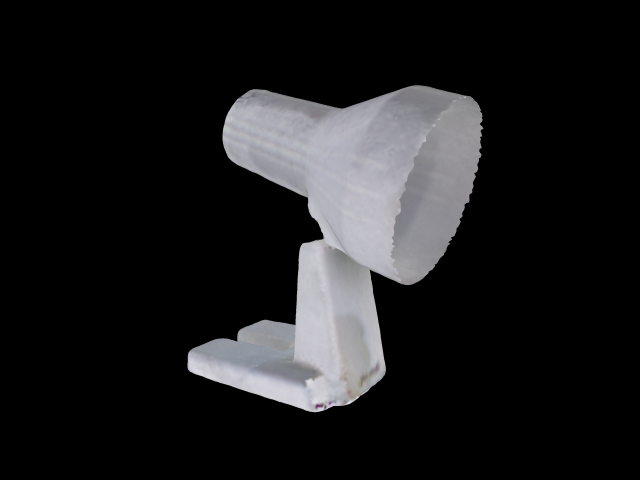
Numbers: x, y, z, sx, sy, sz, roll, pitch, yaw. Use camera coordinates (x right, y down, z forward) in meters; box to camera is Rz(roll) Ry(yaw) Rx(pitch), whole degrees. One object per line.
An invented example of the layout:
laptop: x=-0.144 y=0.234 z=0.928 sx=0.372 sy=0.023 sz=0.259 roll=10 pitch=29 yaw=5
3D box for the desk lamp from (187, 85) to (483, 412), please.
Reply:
desk lamp: x=0.004 y=0.001 z=0.400 sx=0.202 sy=0.213 sz=0.118 roll=6 pitch=10 yaw=32
